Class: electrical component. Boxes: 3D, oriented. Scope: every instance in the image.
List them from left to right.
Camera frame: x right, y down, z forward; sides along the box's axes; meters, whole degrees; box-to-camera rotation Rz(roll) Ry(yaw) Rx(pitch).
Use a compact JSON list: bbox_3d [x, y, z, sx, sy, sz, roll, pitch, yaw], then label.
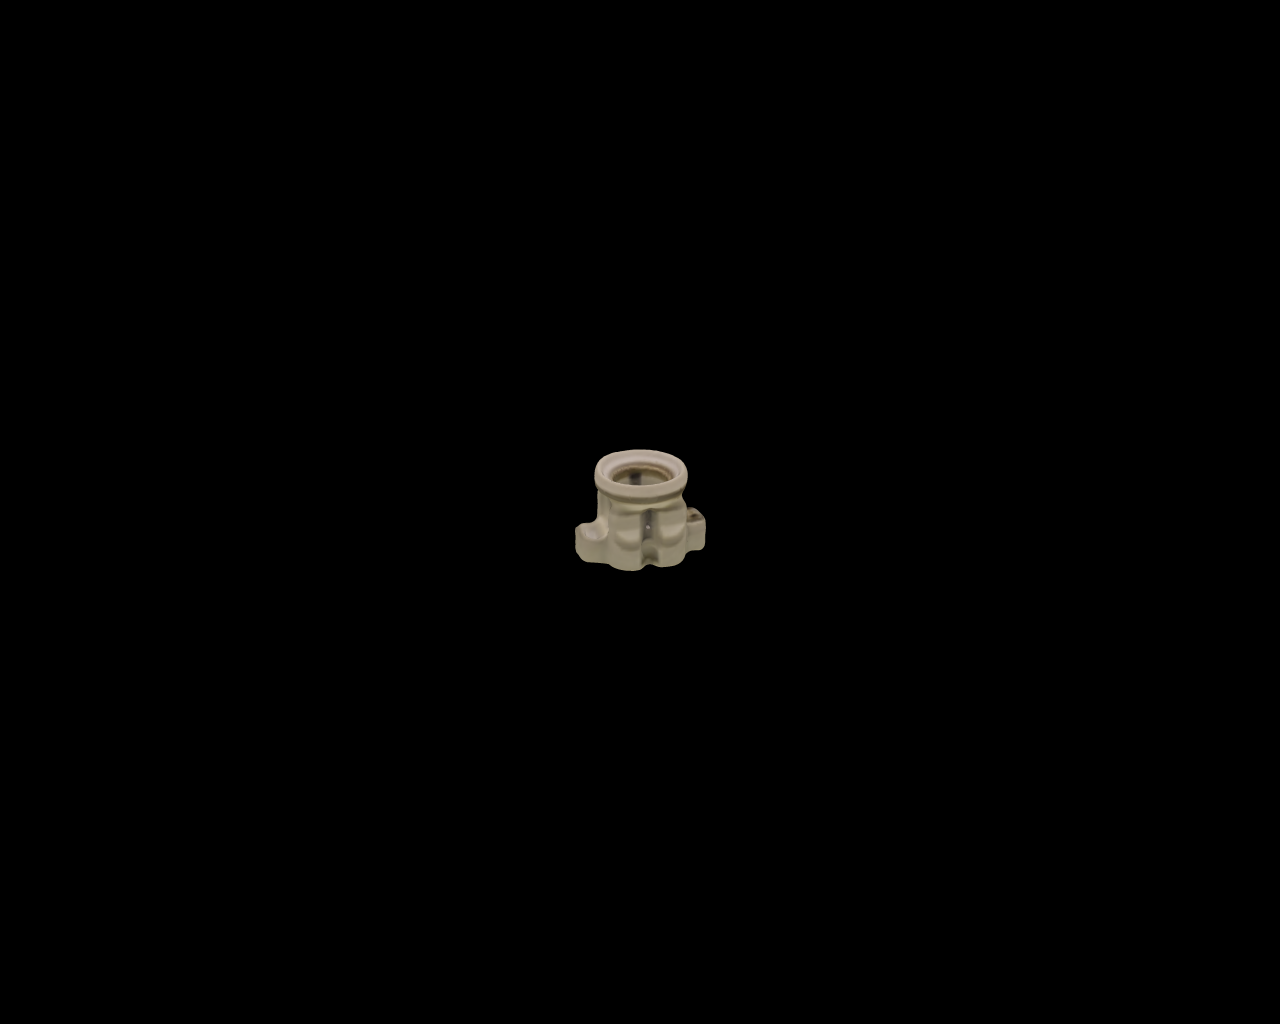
[{"bbox_3d":[0.001,-0.003,0.650,0.078,0.056,0.058,-6,28,-12],"label":"electrical component"}]
